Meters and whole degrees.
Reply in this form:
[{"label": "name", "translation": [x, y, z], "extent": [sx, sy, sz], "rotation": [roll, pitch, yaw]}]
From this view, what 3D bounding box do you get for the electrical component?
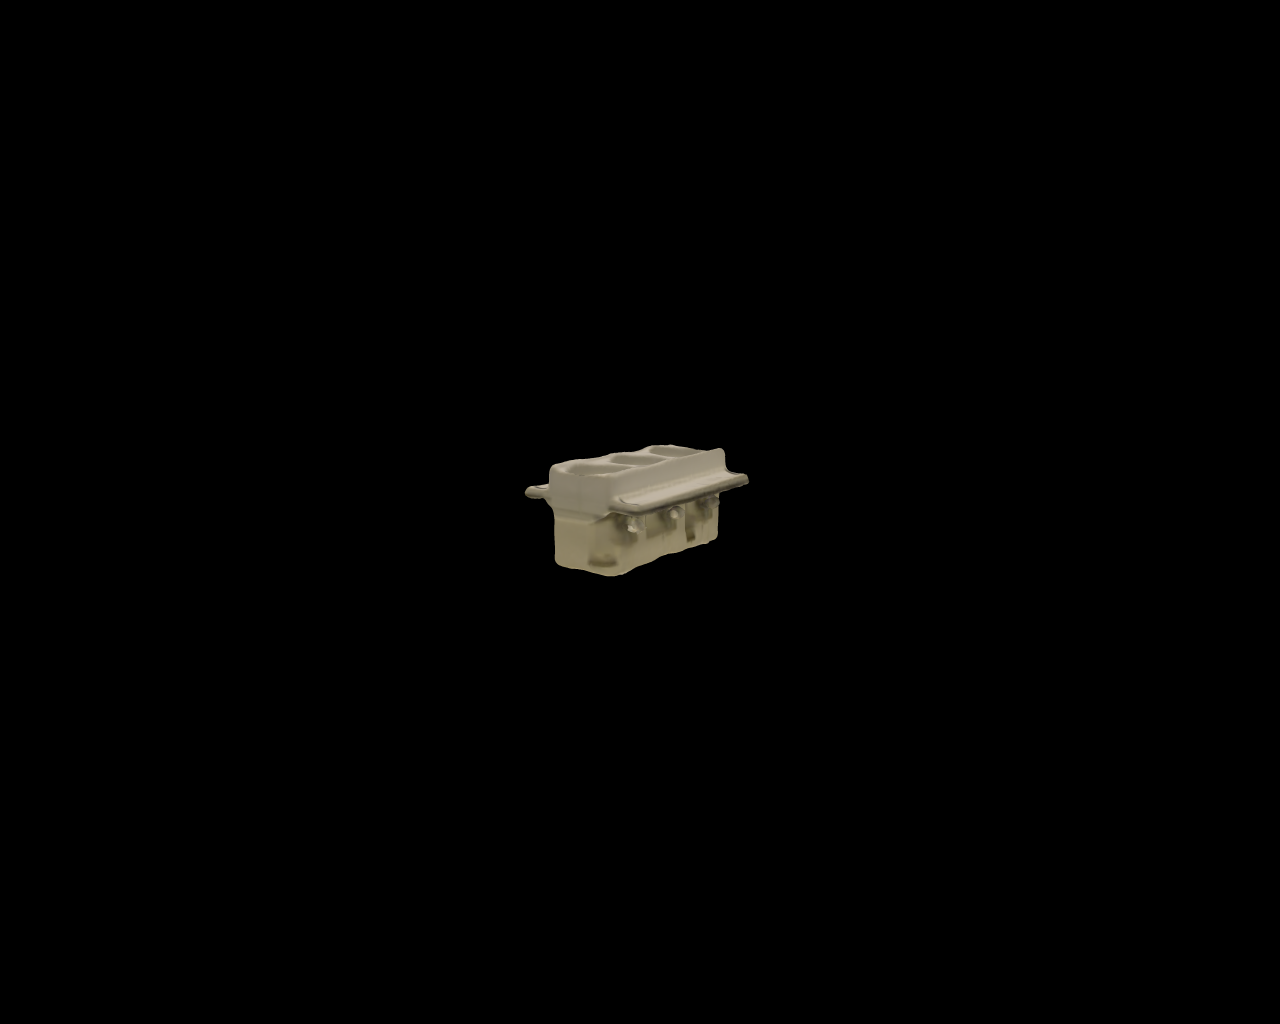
[{"label": "electrical component", "translation": [0.001, -0.003, 0.650], "extent": [0.079, 0.063, 0.121], "rotation": [8, 14, 35]}]
